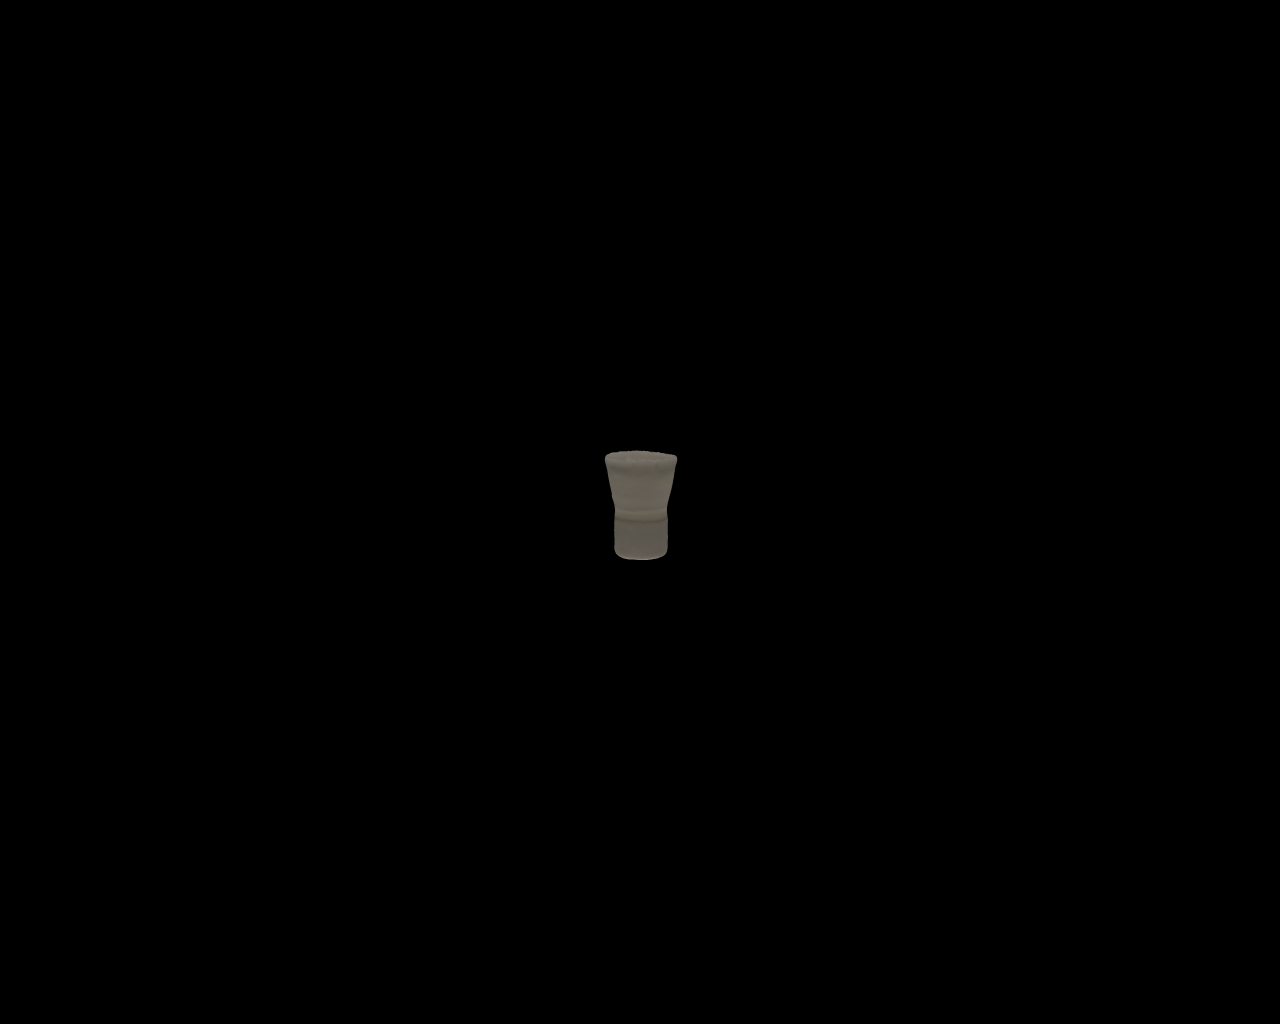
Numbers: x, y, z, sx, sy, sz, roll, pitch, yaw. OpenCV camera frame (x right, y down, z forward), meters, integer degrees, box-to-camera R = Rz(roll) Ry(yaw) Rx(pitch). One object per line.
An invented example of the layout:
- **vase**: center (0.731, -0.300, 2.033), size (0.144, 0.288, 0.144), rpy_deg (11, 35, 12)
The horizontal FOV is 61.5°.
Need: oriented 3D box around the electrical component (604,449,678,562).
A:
- **electrical component**: center (0.001, -0.003, 0.650), size (0.044, 0.065, 0.044), rpy_deg (0, 12, 0)
